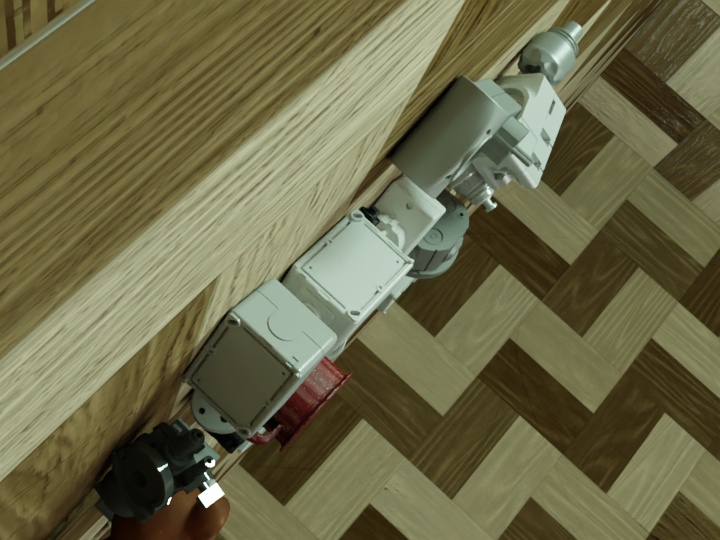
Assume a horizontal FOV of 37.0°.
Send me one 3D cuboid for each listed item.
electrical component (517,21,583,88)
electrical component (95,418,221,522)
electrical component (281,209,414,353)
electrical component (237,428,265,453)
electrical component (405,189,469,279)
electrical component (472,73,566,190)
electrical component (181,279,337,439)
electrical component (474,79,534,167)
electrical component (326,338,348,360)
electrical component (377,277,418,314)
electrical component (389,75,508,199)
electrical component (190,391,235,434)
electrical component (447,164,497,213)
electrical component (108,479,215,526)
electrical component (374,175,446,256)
[{"bbox_3d":[0.172,-0.193,0.948,0.062,0.043,0.043,-48,176,-17],"label":"electrical component"},{"bbox_3d":[-0.162,0.177,0.884,0.089,0.056,0.050,-48,176,10],"label":"electrical component"},{"bbox_3d":[-0.018,0.014,0.791,0.096,0.062,0.061,-45,175,-39],"label":"electrical component"},{"bbox_3d":[-0.112,0.147,1.179,0.099,0.048,0.100,-48,176,2],"label":"electrical component"},{"bbox_3d":[0.055,-0.037,0.968,0.080,0.080,0.051,-45,170,-31],"label":"electrical component"},{"bbox_3d":[0.134,-0.122,0.932,0.050,0.055,0.089,4,-120,40],"label":"electrical component"},{"bbox_3d":[-0.068,0.061,0.719,0.096,0.062,0.061,-51,175,38],"label":"electrical component"},{"bbox_3d":[0.108,-0.108,0.853,0.047,0.076,0.083,-49,176,19],"label":"electrical component"},{"bbox_3d":[-0.038,0.064,1.138,0.055,0.055,0.047,-49,180,13],"label":"electrical component"},{"bbox_3d":[0.028,0.000,1.155,0.061,0.061,0.096,-47,176,-15],"label":"electrical component"},{"bbox_3d":[0.064,-0.092,0.761,0.077,0.044,0.079,-48,176,8],"label":"electrical component"},{"bbox_3d":[-0.109,0.106,0.843,0.045,0.045,0.055,-47,176,-9],"label":"electrical component"},{"bbox_3d":[0.095,-0.085,0.961,0.040,0.078,0.040,-38,-173,5],"label":"electrical component"},{"bbox_3d":[-0.199,0.256,1.111,0.121,0.063,0.078,-39,130,-66],"label":"electrical component"},{"bbox_3d":[0.020,-0.028,0.893,0.083,0.047,0.076,-49,176,25],"label":"electrical component"}]
